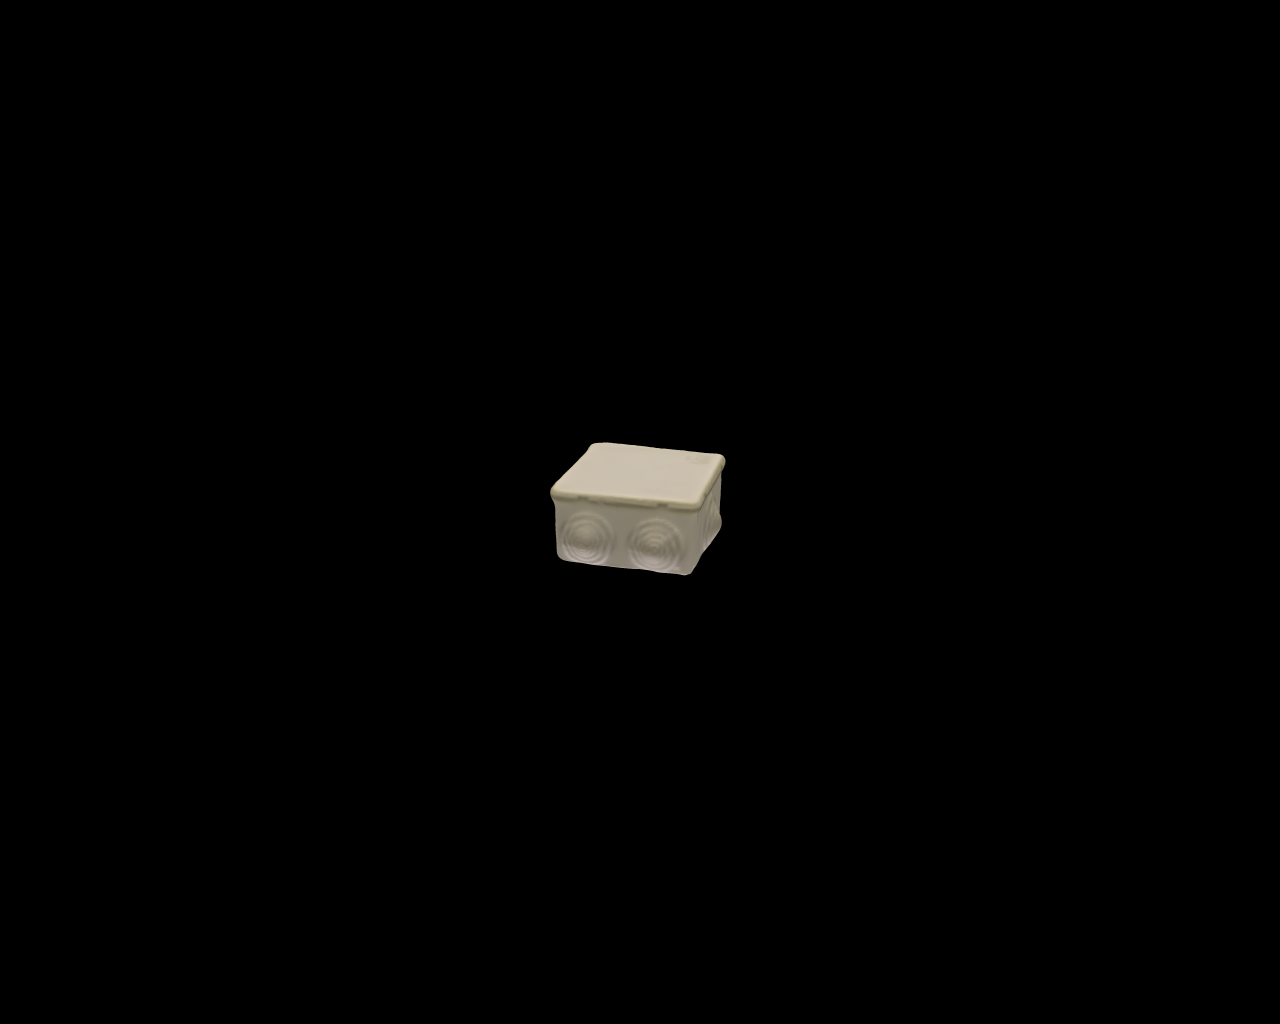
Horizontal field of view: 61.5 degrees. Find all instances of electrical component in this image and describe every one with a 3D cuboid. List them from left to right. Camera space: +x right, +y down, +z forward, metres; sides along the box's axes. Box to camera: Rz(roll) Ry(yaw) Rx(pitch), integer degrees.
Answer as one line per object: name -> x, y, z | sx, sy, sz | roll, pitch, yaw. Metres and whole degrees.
electrical component -> 0.001, -0.003, 0.650 | 0.100, 0.048, 0.100 | 6, 24, 14
